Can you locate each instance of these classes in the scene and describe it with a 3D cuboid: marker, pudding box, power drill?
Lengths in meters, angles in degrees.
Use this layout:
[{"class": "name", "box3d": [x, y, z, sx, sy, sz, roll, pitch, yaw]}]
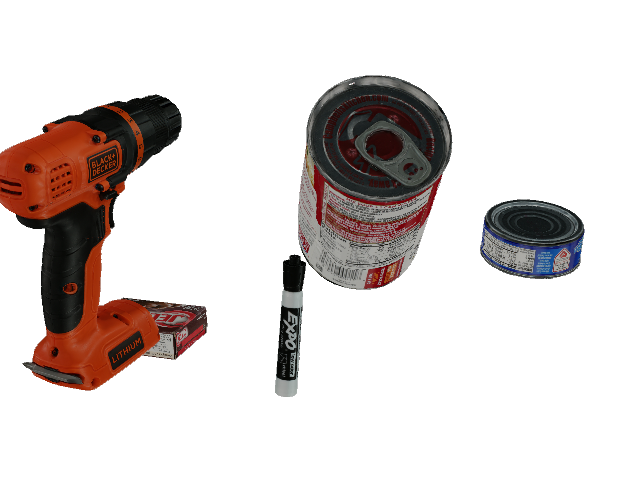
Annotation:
[{"class": "marker", "box3d": [-0.025, 0.070, 0.878, 0.020, 0.121, 0.020, 4, 17, -1]}, {"class": "pudding box", "box3d": [-0.200, 0.101, 1.238, 0.114, 0.039, 0.090, 3, 15, 17]}, {"class": "power drill", "box3d": [-0.156, -0.003, 0.765, 0.057, 0.188, 0.184, 11, 24, 25]}]

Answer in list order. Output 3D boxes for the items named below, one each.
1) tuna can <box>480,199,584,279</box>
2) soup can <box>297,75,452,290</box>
[{"class": "tuna can", "box3d": [0.181, -0.003, 0.912, 0.086, 0.034, 0.086, 1, 28, -1]}, {"class": "soup can", "box3d": [0.024, -0.025, 0.535, 0.068, 0.068, 0.102, 0, -27, -4]}]
